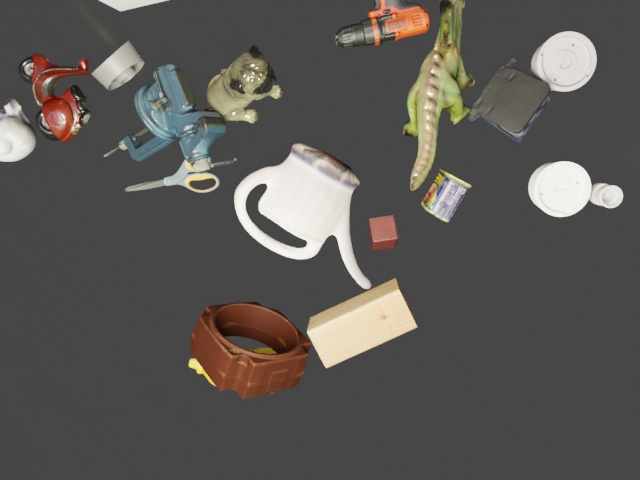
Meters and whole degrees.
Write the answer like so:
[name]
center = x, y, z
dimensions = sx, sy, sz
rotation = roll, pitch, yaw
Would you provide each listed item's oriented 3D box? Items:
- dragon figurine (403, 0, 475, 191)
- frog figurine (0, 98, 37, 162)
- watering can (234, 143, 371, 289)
[dragon figurine]
center = 0.203, -0.303, 0.889
dimensions = 0.122, 0.420, 0.237
rotation = 6, 141, 17
[frog figurine]
center = -0.650, -0.188, 1.012
dimensions = 0.137, 0.163, 0.120
rotation = 5, 138, 34
[watering can]
center = 0.003, -0.052, 1.042
dimensions = 0.345, 0.105, 0.223
rotation = 28, 98, -17
